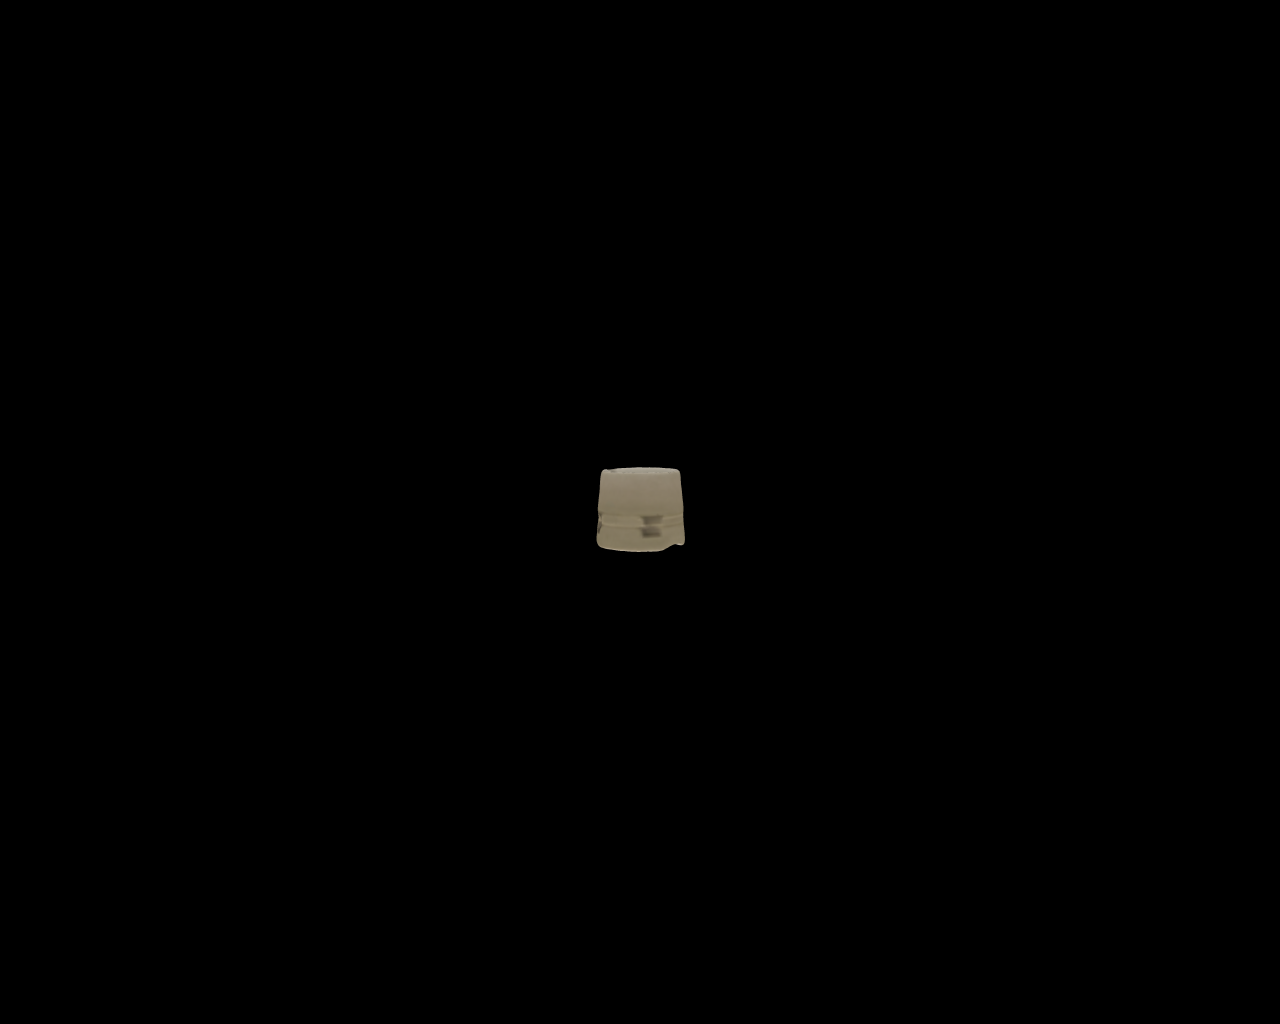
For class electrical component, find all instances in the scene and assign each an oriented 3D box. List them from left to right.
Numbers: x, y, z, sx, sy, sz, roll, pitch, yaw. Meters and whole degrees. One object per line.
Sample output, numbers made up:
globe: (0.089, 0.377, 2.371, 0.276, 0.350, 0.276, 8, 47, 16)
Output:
electrical component: (0.001, -0.003, 0.650, 0.055, 0.047, 0.055, 0, 7, 0)
